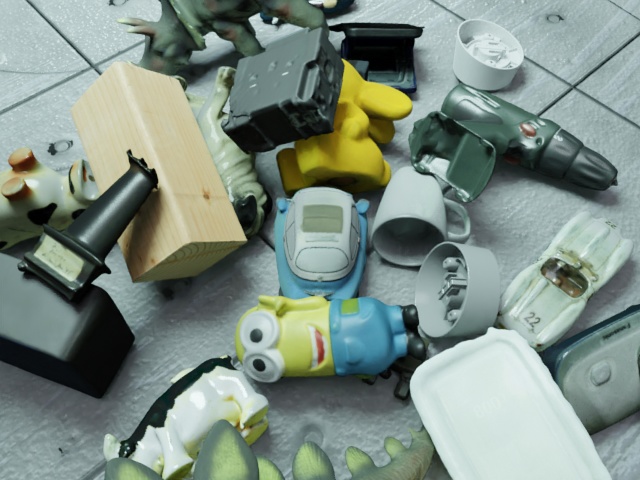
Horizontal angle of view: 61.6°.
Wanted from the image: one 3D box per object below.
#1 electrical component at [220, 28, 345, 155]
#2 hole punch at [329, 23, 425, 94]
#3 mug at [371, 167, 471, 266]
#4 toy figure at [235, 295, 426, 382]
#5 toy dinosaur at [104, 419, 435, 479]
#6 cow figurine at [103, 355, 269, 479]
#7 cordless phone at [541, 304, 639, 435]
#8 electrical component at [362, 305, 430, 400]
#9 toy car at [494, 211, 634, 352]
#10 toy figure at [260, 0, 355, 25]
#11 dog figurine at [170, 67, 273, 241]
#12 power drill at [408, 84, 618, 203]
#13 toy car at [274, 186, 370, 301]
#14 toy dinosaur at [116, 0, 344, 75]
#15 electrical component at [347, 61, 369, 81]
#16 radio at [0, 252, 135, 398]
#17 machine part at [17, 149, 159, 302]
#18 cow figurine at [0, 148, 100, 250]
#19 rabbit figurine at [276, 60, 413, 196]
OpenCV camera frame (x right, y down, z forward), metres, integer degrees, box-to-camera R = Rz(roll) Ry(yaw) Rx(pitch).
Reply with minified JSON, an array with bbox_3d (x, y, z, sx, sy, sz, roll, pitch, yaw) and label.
[{"bbox_3d":[-0.037,-0.166,0.581,0.115,0.058,0.134,-11,54,26],"label":"electrical component"},{"bbox_3d":[0.084,-0.264,0.769,0.142,0.092,0.116,-2,29,2],"label":"hole punch"},{"bbox_3d":[0.117,-0.034,0.619,0.110,0.080,0.107,4,49,8],"label":"mug"},{"bbox_3d":[0.007,0.097,0.520,0.180,0.089,0.082,-6,67,3],"label":"toy figure"},{"bbox_3d":[-0.051,0.223,0.363,0.471,0.105,0.199,-6,38,-36],"label":"toy dinosaur"},{"bbox_3d":[-0.136,0.176,0.490,0.167,0.068,0.098,-32,58,-22],"label":"cow figurine"},{"bbox_3d":[0.302,0.164,0.497,0.147,0.088,0.184,-21,65,-14],"label":"cordless phone"},{"bbox_3d":[0.082,0.114,0.558,0.063,0.021,0.094,22,60,12],"label":"electrical component"},{"bbox_3d":[0.268,0.040,0.586,0.202,0.056,0.074,-40,66,-22],"label":"toy car"},{"bbox_3d":[-0.023,-0.382,0.850,0.154,0.057,0.064,-15,21,-8],"label":"toy figure"},{"bbox_3d":[-0.144,-0.088,0.648,0.172,0.121,0.190,-9,72,33],"label":"dog figurine"},{"bbox_3d":[0.220,-0.110,0.638,0.207,0.085,0.232,-26,55,-37],"label":"power drill"},{"bbox_3d":[-0.001,-0.002,0.584,0.109,0.102,0.162,3,56,2],"label":"toy car"},{"bbox_3d":[-0.084,-0.326,0.692,0.405,0.192,0.131,-21,63,28],"label":"toy dinosaur"},{"bbox_3d":[0.044,-0.200,0.717,0.119,0.074,0.048,7,35,7],"label":"electrical component"},{"bbox_3d":[-0.302,0.070,0.517,0.230,0.131,0.073,18,59,10],"label":"radio"},{"bbox_3d":[-0.194,-0.016,0.473,0.084,0.039,0.139,23,68,24],"label":"machine part"},{"bbox_3d":[-0.311,-0.038,0.605,0.195,0.127,0.085,-17,58,6],"label":"cow figurine"},{"bbox_3d":[0.027,-0.147,0.646,0.162,0.122,0.173,-6,74,-13],"label":"rabbit figurine"}]
